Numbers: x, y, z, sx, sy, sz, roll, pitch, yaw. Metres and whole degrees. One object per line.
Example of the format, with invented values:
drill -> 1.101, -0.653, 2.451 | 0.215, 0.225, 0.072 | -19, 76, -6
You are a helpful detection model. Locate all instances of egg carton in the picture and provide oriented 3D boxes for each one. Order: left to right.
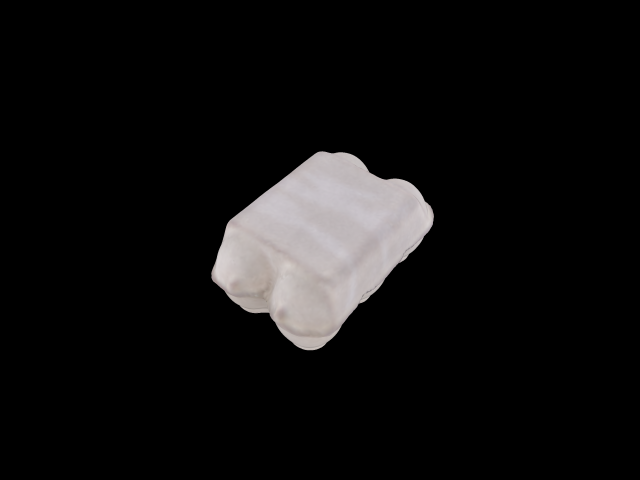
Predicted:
egg carton -> 0.004, 0.001, 0.400 | 0.107, 0.069, 0.150 | 30, 54, 25
